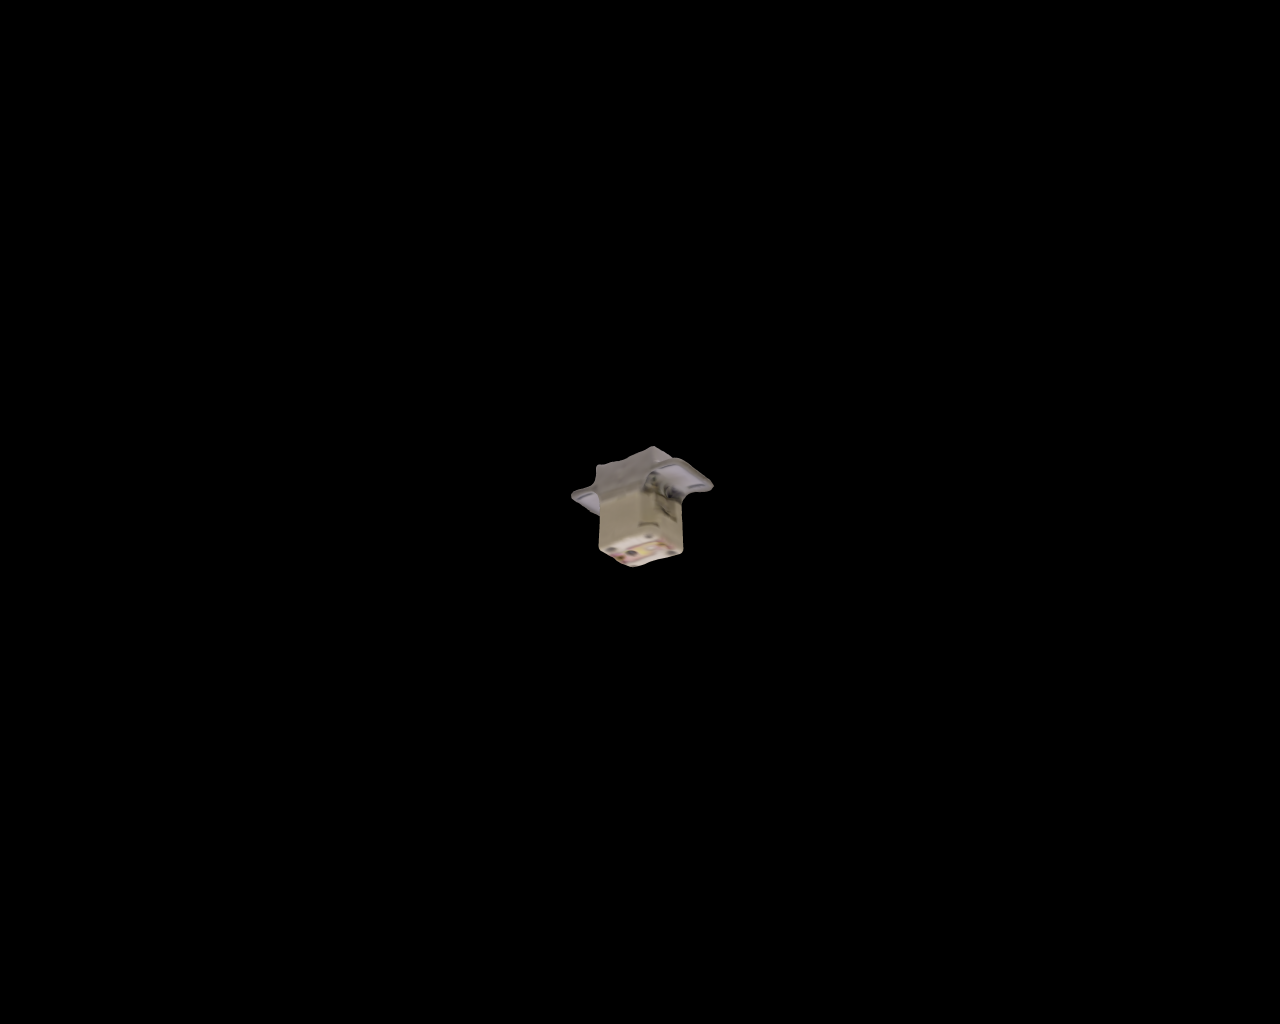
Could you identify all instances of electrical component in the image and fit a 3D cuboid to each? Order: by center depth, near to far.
[{"bbox_3d":[0.001,-0.003,0.650,0.081,0.064,0.042,-18,-32,31],"label":"electrical component"}]
